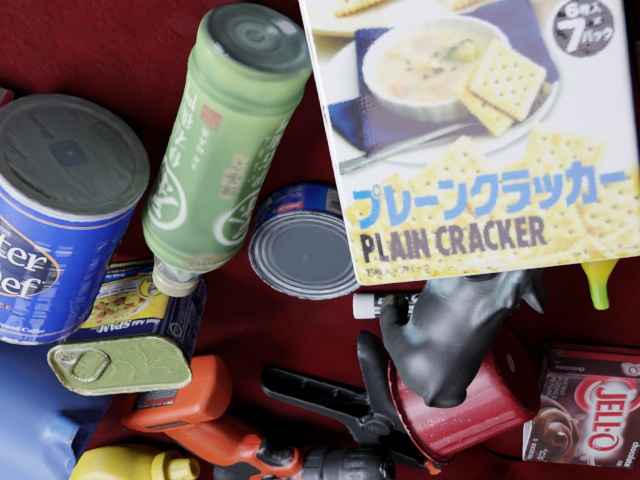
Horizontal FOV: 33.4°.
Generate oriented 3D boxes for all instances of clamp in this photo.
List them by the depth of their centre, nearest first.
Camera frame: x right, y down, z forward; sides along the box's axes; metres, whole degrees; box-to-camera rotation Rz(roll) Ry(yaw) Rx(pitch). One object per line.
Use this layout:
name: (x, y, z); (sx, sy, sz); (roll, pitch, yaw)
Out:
clamp: (0.049, 0.132, 0.856); (0.171, 0.039, 0.120); (32, 143, -22)

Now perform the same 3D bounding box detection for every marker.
marker: (0.085, 0.047, 0.782); (0.121, 0.020, 0.020); (-2, 134, 10)

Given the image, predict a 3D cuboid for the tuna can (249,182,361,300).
tuna can: (-0.005, 0.001, 0.738); (0.086, 0.033, 0.086); (4, 135, 4)

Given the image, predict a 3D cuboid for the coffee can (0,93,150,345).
coffee can: (-0.181, -0.011, 0.704); (0.102, 0.102, 0.140); (21, 134, -12)

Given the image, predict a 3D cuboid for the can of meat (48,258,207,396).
can of meat: (-0.138, 0.062, 0.783); (0.102, 0.084, 0.057); (-7, 133, 15)

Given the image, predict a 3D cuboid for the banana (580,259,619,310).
banana: (0.228, -0.034, 0.663); (0.069, 0.037, 0.198); (41, 125, -12)

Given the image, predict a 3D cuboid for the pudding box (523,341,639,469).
pudding box: (0.210, 0.130, 0.831); (0.090, 0.039, 0.113); (5, 135, 2)

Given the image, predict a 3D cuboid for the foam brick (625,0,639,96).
foam brick: (0.191, -0.112, 0.568); (0.051, 0.078, 0.053); (-9, 134, 15)

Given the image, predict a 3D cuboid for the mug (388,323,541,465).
mug: (0.116, 0.111, 0.801); (0.082, 0.093, 0.117); (-29, 154, 25)

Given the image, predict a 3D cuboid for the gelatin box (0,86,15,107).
gelatin box: (-0.253, -0.082, 0.696); (0.089, 0.030, 0.073); (22, 132, -14)

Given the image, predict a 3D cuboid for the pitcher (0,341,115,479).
pitcher: (-0.293, 0.101, 0.827); (0.242, 0.145, 0.149); (34, 118, -19)

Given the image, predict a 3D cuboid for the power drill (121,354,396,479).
power drill: (-0.054, 0.164, 0.869); (0.185, 0.057, 0.187); (-15, 134, 36)

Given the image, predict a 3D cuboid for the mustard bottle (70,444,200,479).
mustard bottle: (-0.191, 0.228, 0.975); (0.192, 0.058, 0.096); (-20, 130, 25)
